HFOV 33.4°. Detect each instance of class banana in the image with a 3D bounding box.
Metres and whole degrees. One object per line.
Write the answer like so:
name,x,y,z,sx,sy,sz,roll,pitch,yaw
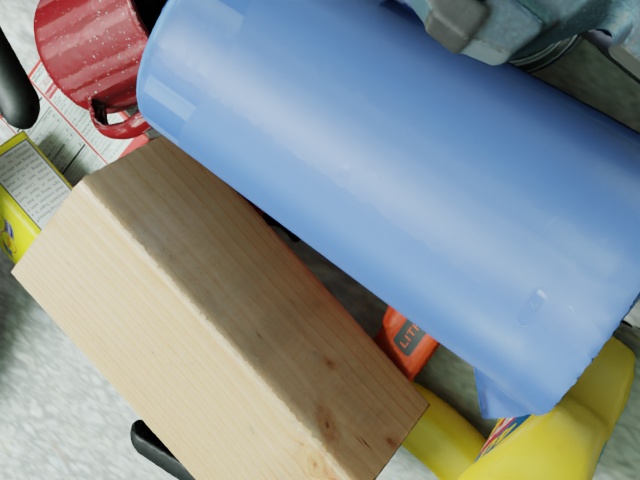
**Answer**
banana,0.076,0.138,0.632,0.070,0.037,0.198,-37,89,28

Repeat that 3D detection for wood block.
wood block,-0.052,0.053,0.574,0.206,0.090,0.091,47,127,2

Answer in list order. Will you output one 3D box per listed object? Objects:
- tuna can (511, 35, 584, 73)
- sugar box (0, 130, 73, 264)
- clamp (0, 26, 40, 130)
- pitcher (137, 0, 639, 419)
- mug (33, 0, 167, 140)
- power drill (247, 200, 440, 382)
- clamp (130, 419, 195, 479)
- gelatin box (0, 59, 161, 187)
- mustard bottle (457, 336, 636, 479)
tuna can,0.098,-0.126,0.539,0.086,0.033,0.086,8,110,22
sugar box,-0.147,0.024,0.669,0.176,0.048,0.093,50,156,5
clamp,-0.243,-0.166,0.613,0.165,0.036,0.210,1,105,23
pitcher,0.045,-0.047,0.489,0.243,0.149,0.145,34,155,9
mug,-0.105,-0.109,0.598,0.082,0.093,0.117,-17,65,33
power drill,-0.004,0.001,0.613,0.188,0.057,0.185,37,121,8
clamp,-0.047,0.167,0.693,0.120,0.039,0.171,-17,100,24
gelatin box,-0.148,-0.074,0.670,0.089,0.030,0.073,47,120,3
mustard bottle,0.104,0.114,0.523,0.058,0.191,0.096,37,118,9
